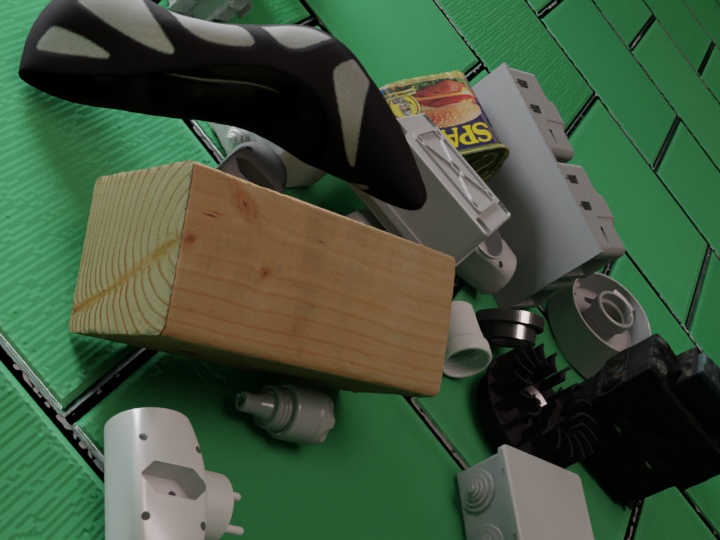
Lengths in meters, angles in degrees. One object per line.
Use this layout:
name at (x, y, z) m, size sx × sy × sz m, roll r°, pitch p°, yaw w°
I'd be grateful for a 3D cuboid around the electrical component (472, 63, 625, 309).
electrical component at (0.141, -0.071, 0.943) m, size 0.060 × 0.105 × 0.186 m, roll -1°, pitch 62°, yaw -52°

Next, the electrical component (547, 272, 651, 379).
electrical component at (0.217, 0.053, 0.991) m, size 0.099 × 0.064 × 0.099 m, roll 20°, pitch 45°, yaw -22°

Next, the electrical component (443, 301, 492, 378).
electrical component at (0.075, 0.052, 0.813) m, size 0.040 × 0.040 × 0.046 m, roll 26°, pitch 37°, yaw -37°

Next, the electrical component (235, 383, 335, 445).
electrical component at (-0.046, 0.083, 0.636) m, size 0.061 × 0.035 × 0.035 m, roll 20°, pitch 47°, yaw -39°

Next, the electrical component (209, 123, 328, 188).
electrical component at (-0.055, -0.098, 0.760) m, size 0.096 × 0.061 × 0.061 m, roll -11°, pitch 70°, yaw -55°

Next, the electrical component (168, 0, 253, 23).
electrical component at (-0.085, -0.237, 0.789) m, size 0.063 × 0.121 × 0.078 m, roll 5°, pitch 57°, yaw -53°

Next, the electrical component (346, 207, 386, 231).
electrical component at (0.000, 0.000, 0.759) m, size 0.079 × 0.043 × 0.077 m, roll -11°, pitch 70°, yaw -55°

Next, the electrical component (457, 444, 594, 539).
electrical component at (0.116, 0.179, 0.742) m, size 0.100 × 0.048 × 0.099 m, roll 27°, pitch 42°, yaw -36°

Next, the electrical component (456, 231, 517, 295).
electrical component at (0.090, -0.030, 0.898) m, size 0.077 × 0.044 × 0.079 m, roll 37°, pitch 39°, yaw -26°

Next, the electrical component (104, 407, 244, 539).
electrical component at (-0.091, 0.117, 0.540) m, size 0.079 × 0.043 × 0.077 m, roll 23°, pitch 45°, yaw -39°

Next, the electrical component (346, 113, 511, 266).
electrical component at (0.051, -0.057, 0.791) m, size 0.108 × 0.056 × 0.109 m, roll 50°, pitch 20°, yaw 3°

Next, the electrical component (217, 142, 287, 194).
electrical component at (-0.069, -0.035, 0.702) m, size 0.079 × 0.043 × 0.077 m, roll 47°, pitch 34°, yaw -12°
